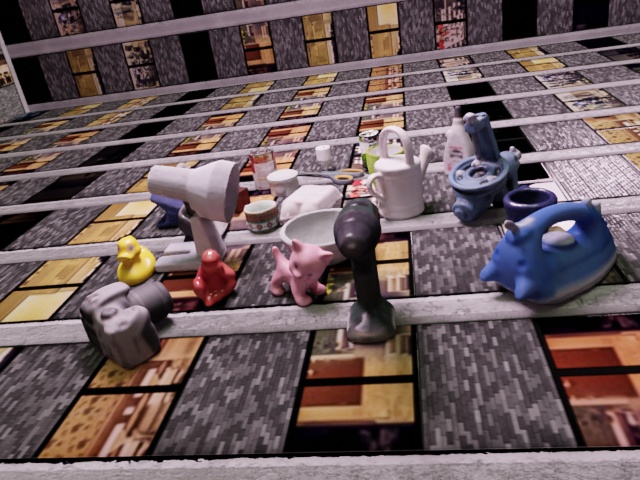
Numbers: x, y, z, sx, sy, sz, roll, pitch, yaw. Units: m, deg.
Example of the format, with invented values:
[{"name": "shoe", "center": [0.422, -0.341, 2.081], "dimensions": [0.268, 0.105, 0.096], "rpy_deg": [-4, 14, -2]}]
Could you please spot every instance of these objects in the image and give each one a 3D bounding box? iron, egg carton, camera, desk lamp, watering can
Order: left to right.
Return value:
[{"name": "camera", "center": [-0.305, 0.118, 0.935], "dimensions": [0.142, 0.101, 0.137], "rpy_deg": [16, 35, 42]}, {"name": "desk lamp", "center": [-0.247, -0.052, 1.138], "dimensions": [0.203, 0.214, 0.118], "rpy_deg": [-5, 26, 9]}, {"name": "egg carton", "center": [-0.019, -0.073, 1.274], "dimensions": [0.107, 0.069, 0.150], "rpy_deg": [4, 28, 26]}, {"name": "watering can", "center": [0.171, -0.154, 1.231], "dimensions": [0.100, 0.194, 0.173], "rpy_deg": [10, 31, 34]}, {"name": "iron", "center": [0.379, 0.000, 0.903], "dimensions": [0.259, 0.142, 0.118], "rpy_deg": [-20, 27, -22]}]

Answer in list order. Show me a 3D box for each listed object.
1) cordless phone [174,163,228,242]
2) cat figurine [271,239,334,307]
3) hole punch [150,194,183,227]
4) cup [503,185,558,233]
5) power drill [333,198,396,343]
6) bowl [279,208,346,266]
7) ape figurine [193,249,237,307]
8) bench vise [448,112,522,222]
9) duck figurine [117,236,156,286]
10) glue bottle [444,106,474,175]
[{"name": "cordless phone", "center": [-0.268, -0.093, 1.265], "dimensions": [0.094, 0.185, 0.147], "rpy_deg": [-7, 25, 5]}, {"name": "cat figurine", "center": [-0.035, 0.044, 0.979], "dimensions": [0.127, 0.118, 0.067], "rpy_deg": [14, 34, 40]}, {"name": "hole punch", "center": [-0.348, -0.090, 1.397], "dimensions": [0.101, 0.091, 0.108], "rpy_deg": [-6, 26, 7]}, {"name": "cup", "center": [0.380, -0.043, 1.046], "dimensions": [0.091, 0.095, 0.118], "rpy_deg": [-4, 26, 10]}, {"name": "power drill", "center": [0.065, 0.041, 0.845], "dimensions": [0.075, 0.209, 0.229], "rpy_deg": [-6, 26, 7]}, {"name": "bowl", "center": [0.010, 0.004, 1.097], "dimensions": [0.167, 0.075, 0.167], "rpy_deg": [-7, 25, 4]}, {"name": "ape figurine", "center": [-0.191, 0.061, 1.026], "dimensions": [0.078, 0.092, 0.076], "rpy_deg": [-9, 25, 0]}, {"name": "bench vise", "center": [0.335, -0.168, 1.177], "dimensions": [0.121, 0.220, 0.208], "rpy_deg": [7, 30, 30]}, {"name": "duck figurine", "center": [-0.378, 0.032, 1.157], "dimensions": [0.077, 0.086, 0.104], "rpy_deg": [-5, 26, 8]}, {"name": "glue bottle", "center": [0.333, -0.237, 1.375], "dimensions": [0.077, 0.173, 0.037], "rpy_deg": [10, 31, 34]}]
